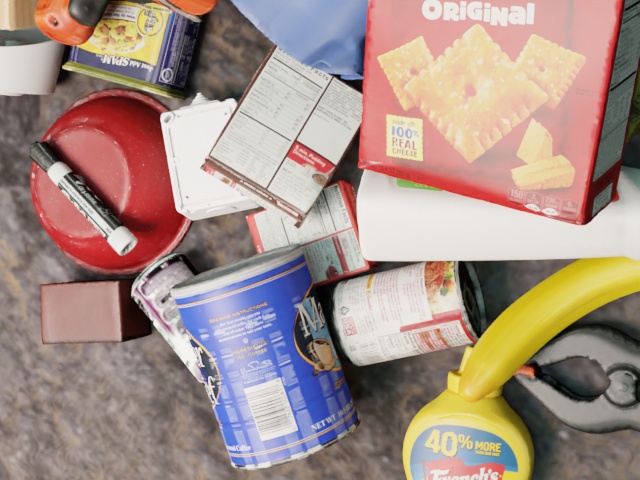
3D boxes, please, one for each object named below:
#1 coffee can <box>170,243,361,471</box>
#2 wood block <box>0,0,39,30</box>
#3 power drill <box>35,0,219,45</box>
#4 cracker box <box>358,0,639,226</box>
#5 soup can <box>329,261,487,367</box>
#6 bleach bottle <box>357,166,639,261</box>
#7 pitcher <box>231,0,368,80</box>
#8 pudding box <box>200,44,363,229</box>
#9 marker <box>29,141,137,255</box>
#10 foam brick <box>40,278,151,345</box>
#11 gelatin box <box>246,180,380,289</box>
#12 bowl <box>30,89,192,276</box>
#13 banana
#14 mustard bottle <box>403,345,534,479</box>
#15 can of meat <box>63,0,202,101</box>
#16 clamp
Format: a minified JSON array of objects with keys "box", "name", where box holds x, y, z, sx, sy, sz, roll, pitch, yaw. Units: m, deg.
[{"box":[-0.040,0.085,0.792,0.103,0.102,0.140,-17,95,20],"name":"coffee can"},{"box":[-0.259,-0.282,0.866,0.091,0.090,0.206,13,111,21],"name":"wood block"},{"box":[-0.125,-0.229,0.776,0.188,0.057,0.184,12,80,51],"name":"power drill"},{"box":[0.113,-0.131,0.663,0.164,0.072,0.214,18,122,27],"name":"cracker box"},{"box":[0.066,0.053,0.799,0.102,0.068,0.068,-15,87,20],"name":"soup can"},{"box":[0.157,-0.026,0.755,0.251,0.102,0.068,1,121,14],"name":"bleach bottle"},{"box":[0.036,-0.249,0.756,0.149,0.145,0.243,36,110,-23],"name":"pitcher"},{"box":[-0.024,-0.080,0.806,0.090,0.039,0.113,31,73,-4],"name":"pudding box"},{"box":[-0.192,-0.036,0.856,0.121,0.020,0.020,45,106,13],"name":"marker"},{"box":[-0.189,0.059,0.901,0.078,0.053,0.051,-4,91,19],"name":"foam brick"},{"box":[-0.005,0.001,0.843,0.089,0.030,0.073,-20,84,19],"name":"gelatin box"},{"box":[-0.185,-0.048,0.894,0.162,0.055,0.162,1,92,21],"name":"bowl"},{"box":[0.178,0.047,0.754,0.198,0.069,0.037,-29,113,7],"name":"banana"},{"box":[0.109,0.174,0.794,0.096,0.058,0.191,6,94,18],"name":"mustard bottle"},{"box":[-0.151,-0.168,0.875,0.102,0.057,0.084,17,96,18],"name":"can of meat"},{"box":[0.223,0.113,0.759,0.172,0.039,0.120,-2,83,26],"name":"clamp"}]
